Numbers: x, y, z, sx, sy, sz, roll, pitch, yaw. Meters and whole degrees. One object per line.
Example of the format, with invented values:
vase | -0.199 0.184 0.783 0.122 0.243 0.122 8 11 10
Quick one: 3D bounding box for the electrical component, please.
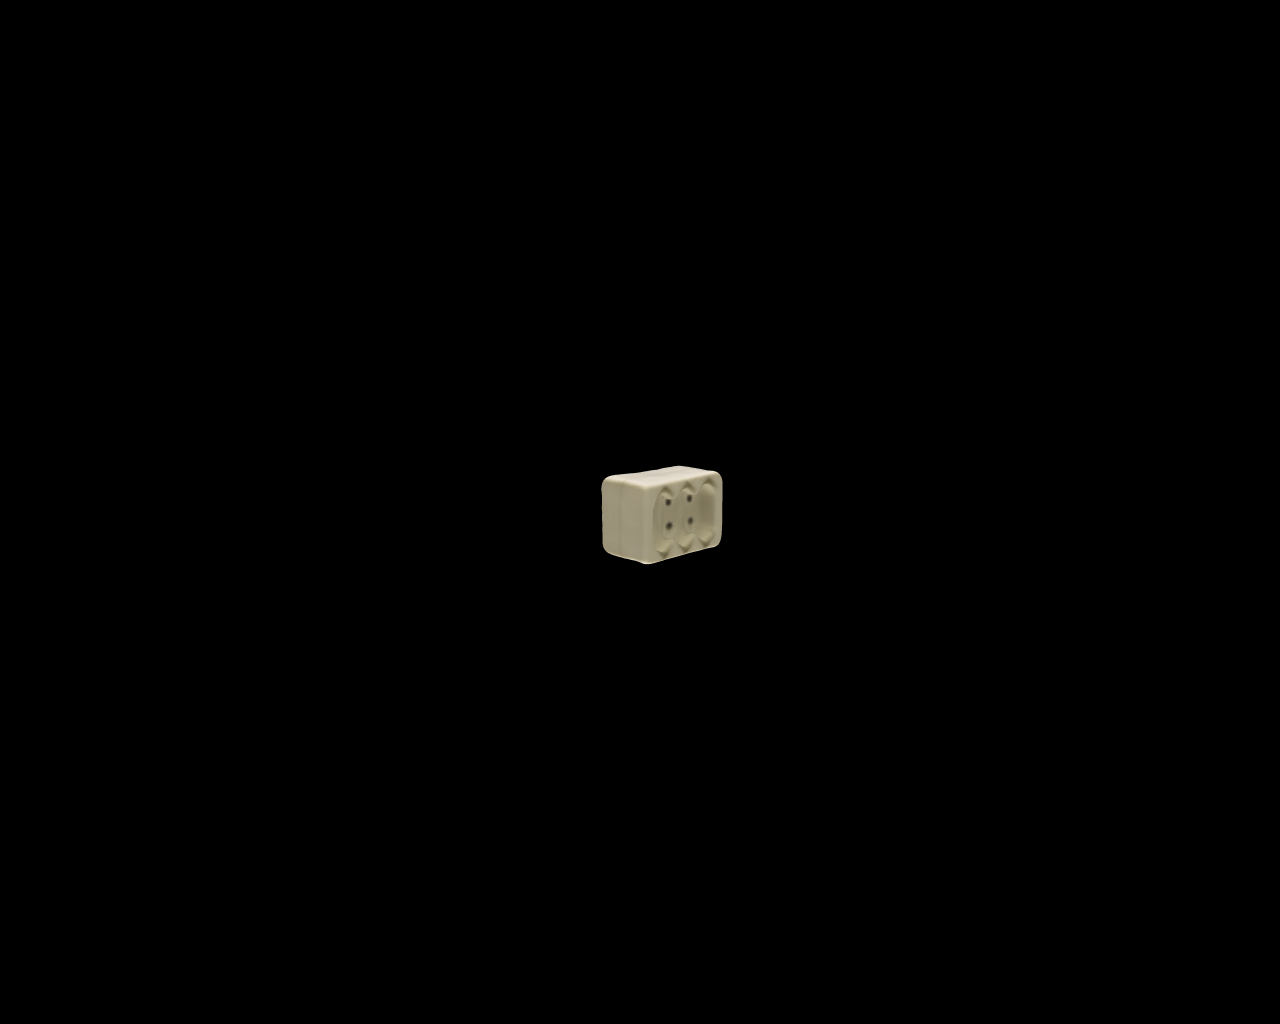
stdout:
electrical component | 0.001 -0.003 0.650 0.066 0.047 0.077 -11 17 -42
